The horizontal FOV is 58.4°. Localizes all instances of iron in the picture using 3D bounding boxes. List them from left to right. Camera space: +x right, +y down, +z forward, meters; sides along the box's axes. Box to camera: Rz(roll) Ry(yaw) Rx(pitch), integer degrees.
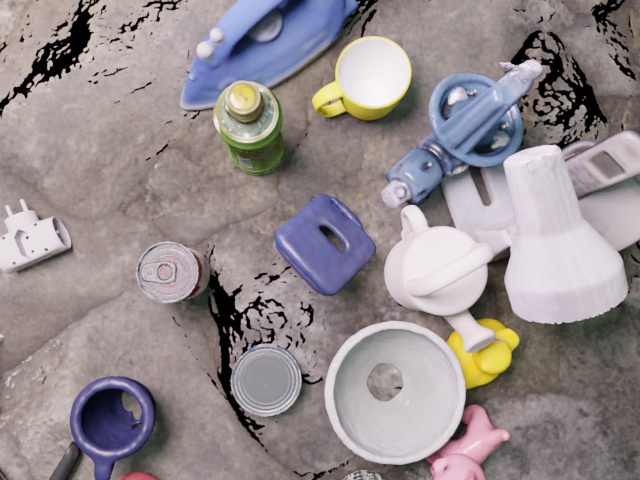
[{"bbox_3d":[-0.075,-0.256,0.686,0.258,0.141,0.118,-41,89,-5],"label":"iron"}]

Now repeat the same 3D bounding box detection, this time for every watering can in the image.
[{"bbox_3d":[0.143,0.041,0.651,0.173,0.194,0.101,42,85,0],"label":"watering can"}]

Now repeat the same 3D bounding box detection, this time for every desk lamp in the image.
[{"bbox_3d":[0.232,-0.016,0.651,0.118,0.213,0.203,-21,87,-4],"label":"desk lamp"}]

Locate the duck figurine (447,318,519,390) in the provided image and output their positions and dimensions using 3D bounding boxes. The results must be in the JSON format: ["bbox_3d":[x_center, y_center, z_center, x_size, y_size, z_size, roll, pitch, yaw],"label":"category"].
[{"bbox_3d":[0.199,0.143,0.702,0.104,0.086,0.077,-40,89,-5],"label":"duck figurine"}]

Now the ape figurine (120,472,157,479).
[{"bbox_3d":[-0.216,0.319,0.663,0.076,0.092,0.078,24,85,-1],"label":"ape figurine"}]

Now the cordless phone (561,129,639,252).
[{"bbox_3d":[0.346,-0.057,0.674,0.147,0.185,0.094,42,85,1],"label":"cordless phone"}]

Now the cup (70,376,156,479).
[{"bbox_3d":[-0.232,0.213,0.668,0.091,0.095,0.118,8,86,-2],"label":"cup"}]

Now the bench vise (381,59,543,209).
[{"bbox_3d":[0.167,-0.111,0.650,0.121,0.219,0.207,29,85,-1],"label":"bench vise"}]

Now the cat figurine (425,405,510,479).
[{"bbox_3d":[0.176,0.267,0.676,0.067,0.117,0.128,45,85,1],"label":"cat figurine"}]

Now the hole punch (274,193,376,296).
[{"bbox_3d":[0.006,0.002,0.698,0.101,0.091,0.108,-45,89,-5],"label":"hole punch"}]

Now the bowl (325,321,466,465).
[{"bbox_3d":[0.087,0.180,0.699,0.167,0.074,0.167,0,86,-3],"label":"bowl"}]
